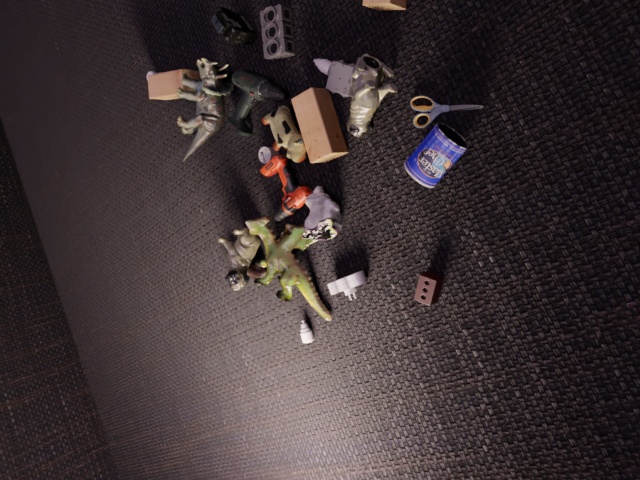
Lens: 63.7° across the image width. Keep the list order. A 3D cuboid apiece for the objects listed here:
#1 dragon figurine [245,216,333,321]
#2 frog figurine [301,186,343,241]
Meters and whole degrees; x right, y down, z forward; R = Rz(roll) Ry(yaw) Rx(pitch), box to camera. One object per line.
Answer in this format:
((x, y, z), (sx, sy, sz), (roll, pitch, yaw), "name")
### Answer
((-0.082, 0.063, 1.692), (0.412, 0.123, 0.239), (32, 110, 11), "dragon figurine")
((0.005, -0.081, 1.614), (0.135, 0.122, 0.163), (-49, 33, 41), "frog figurine")
